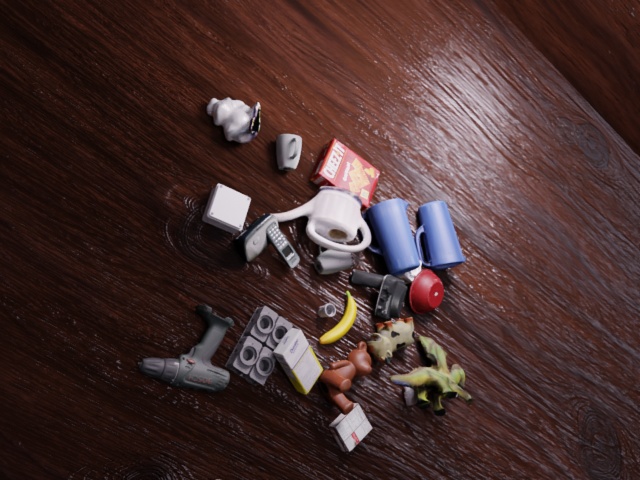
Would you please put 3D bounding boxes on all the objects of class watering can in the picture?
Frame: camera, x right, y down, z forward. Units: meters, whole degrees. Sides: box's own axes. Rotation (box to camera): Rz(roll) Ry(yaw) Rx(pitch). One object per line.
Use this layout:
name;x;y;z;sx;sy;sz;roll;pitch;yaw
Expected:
watering can;0.005;-0.082;1.627;0.347;0.102;0.230;20;52;-6

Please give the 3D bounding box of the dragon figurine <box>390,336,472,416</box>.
dragon figurine;0.361;0.425;1.693;0.406;0.120;0.249;32;31;-29

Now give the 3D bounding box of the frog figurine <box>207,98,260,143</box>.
frog figurine;-0.267;-0.365;1.572;0.159;0.121;0.139;8;76;6
